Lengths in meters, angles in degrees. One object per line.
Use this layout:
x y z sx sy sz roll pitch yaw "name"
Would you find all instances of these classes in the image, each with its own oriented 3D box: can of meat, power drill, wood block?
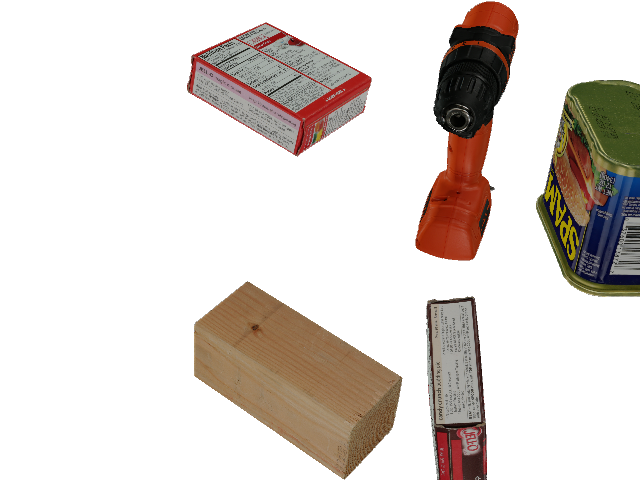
0.165 -0.032 0.606 0.057 0.084 0.102 1 37 -5 "can of meat"
0.117 -0.079 0.861 0.057 0.188 0.184 14 37 11 "power drill"
-0.027 0.143 1.122 0.206 0.090 0.090 31 48 25 "wood block"

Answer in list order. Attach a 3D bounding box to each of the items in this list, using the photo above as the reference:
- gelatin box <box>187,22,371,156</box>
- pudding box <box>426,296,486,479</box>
-0.026 -0.095 0.658 0.089 0.030 0.073 31 42 21 "gelatin box"
0.097 0.110 0.755 0.039 0.113 0.090 -4 -44 4 "pudding box"
